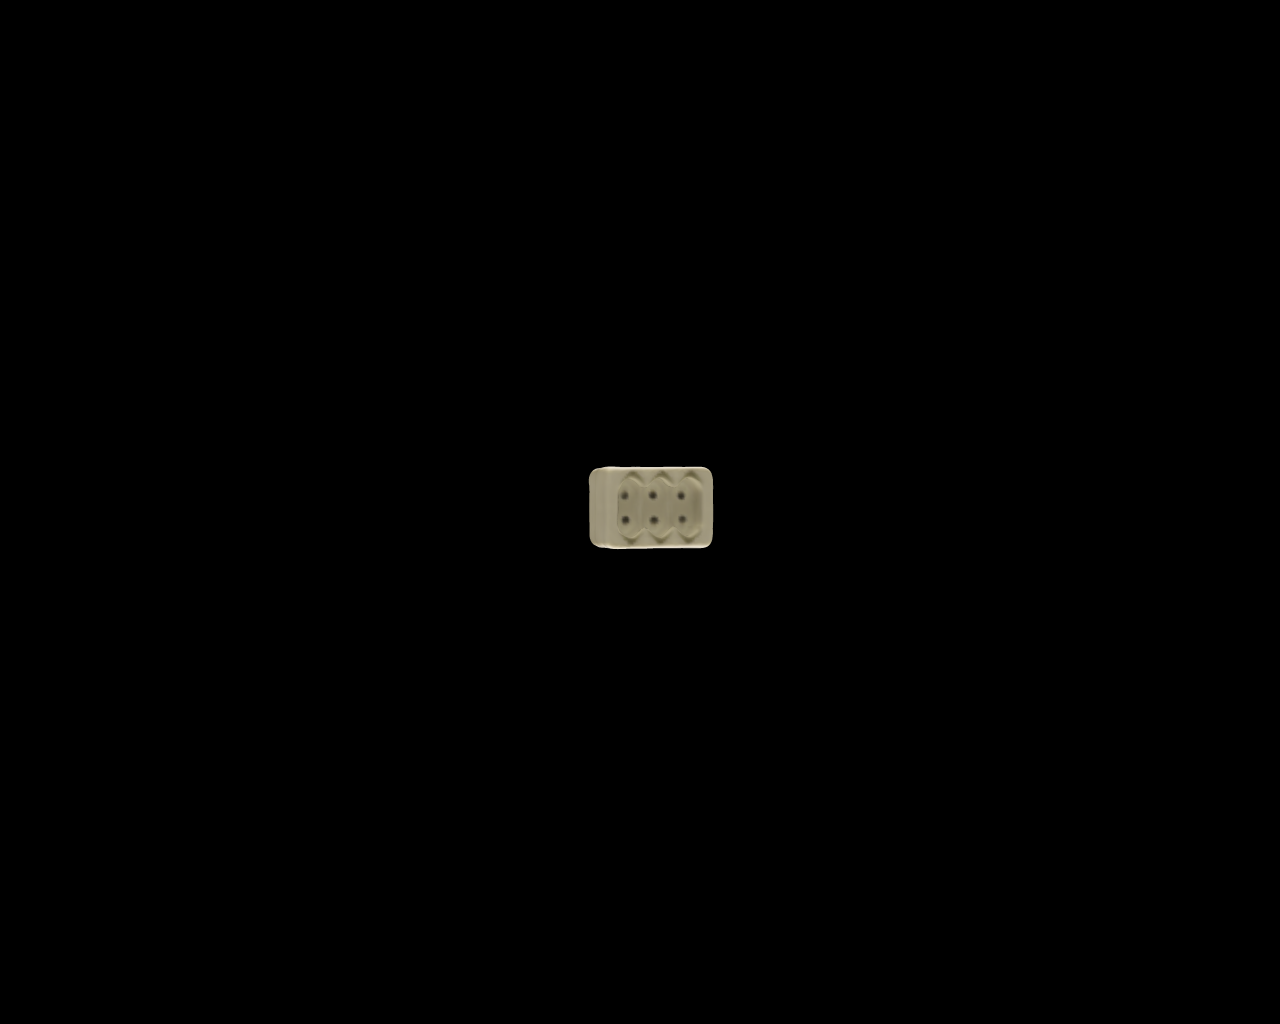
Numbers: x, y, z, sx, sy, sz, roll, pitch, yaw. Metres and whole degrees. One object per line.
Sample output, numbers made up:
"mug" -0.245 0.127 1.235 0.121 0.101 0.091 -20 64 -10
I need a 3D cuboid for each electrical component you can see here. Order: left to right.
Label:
"electrical component" 0.001 -0.003 0.650 0.066 0.047 0.076 0 0 -17
